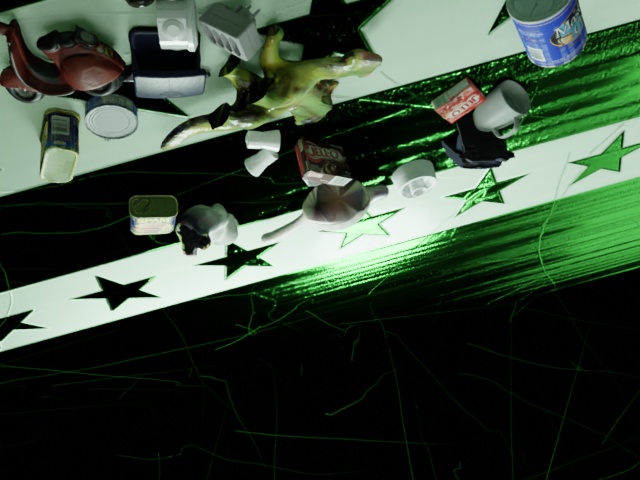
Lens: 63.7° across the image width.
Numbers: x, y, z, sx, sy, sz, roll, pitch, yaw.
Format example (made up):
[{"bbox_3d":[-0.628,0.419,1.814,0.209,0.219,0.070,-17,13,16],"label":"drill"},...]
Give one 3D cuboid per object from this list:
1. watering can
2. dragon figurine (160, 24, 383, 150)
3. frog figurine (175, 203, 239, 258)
[{"bbox_3d":[0.004,-0.062,1.237,0.347,0.105,0.223,-21,173,3],"label":"watering can"},{"bbox_3d":[-0.075,-0.239,0.918,0.406,0.124,0.242,-23,161,35],"label":"dragon figurine"},{"bbox_3d":[-0.257,-0.036,1.225,0.162,0.123,0.134,-38,168,-51],"label":"frog figurine"}]
